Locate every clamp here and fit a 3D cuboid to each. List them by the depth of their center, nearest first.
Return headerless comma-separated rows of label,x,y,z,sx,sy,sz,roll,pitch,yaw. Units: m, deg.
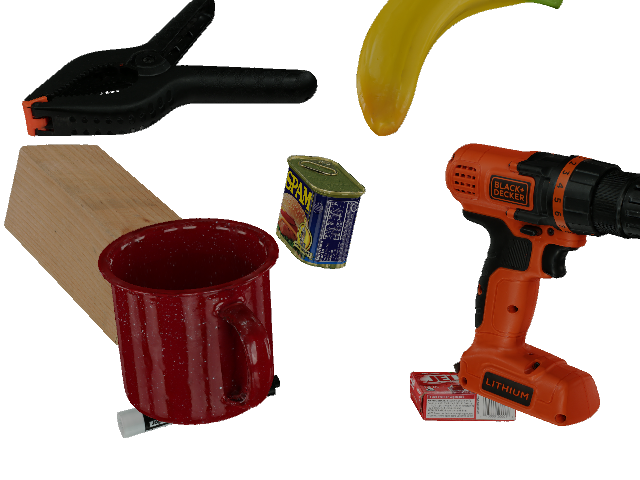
clamp,-0.119,-0.120,0.805,0.209,0.036,0.165,-29,47,-31

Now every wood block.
wood block,-0.197,-0.003,0.985,0.090,0.091,0.206,-6,34,-45

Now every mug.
mug,-0.059,0.047,0.555,0.093,0.081,0.117,-18,29,-33

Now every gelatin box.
gelatin box,0.132,0.145,1.001,0.089,0.030,0.073,1,8,-3

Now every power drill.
power drill,0.166,0.031,0.754,0.057,0.188,0.185,-12,20,-41

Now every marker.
marker,-0.086,0.117,0.770,0.121,0.020,0.020,-13,5,-21

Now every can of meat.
can of meat,-0.003,-0.029,1.075,0.057,0.084,0.102,2,24,-24

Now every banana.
banana,0.071,-0.129,0.632,0.070,0.037,0.197,33,52,23
